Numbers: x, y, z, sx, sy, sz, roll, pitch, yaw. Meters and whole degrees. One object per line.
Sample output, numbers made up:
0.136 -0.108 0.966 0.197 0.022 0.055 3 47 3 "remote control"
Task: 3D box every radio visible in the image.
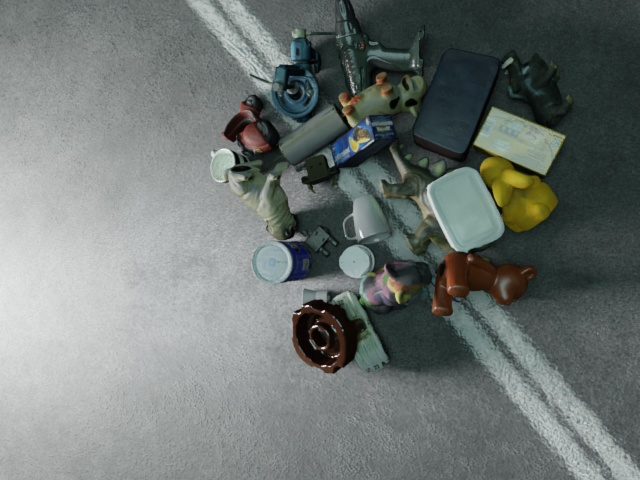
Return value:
0.302 -0.302 1.199 0.131 0.073 0.229 21 85 14 "radio"

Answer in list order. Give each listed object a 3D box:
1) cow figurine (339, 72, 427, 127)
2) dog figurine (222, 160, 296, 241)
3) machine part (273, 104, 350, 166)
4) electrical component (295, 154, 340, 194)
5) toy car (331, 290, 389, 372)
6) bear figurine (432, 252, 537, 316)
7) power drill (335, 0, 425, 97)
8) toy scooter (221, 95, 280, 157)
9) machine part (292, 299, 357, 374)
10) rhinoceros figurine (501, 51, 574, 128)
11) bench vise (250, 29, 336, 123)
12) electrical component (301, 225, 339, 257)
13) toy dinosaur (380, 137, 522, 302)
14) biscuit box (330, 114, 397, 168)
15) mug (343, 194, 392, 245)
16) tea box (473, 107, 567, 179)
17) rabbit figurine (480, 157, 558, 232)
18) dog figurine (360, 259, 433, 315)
0.153 -0.312 1.225 0.195 0.127 0.085 -25 54 10 "cow figurine"
-0.147 -0.088 1.317 0.173 0.121 0.190 10 119 21 "dog figurine"
-0.015 -0.256 1.314 0.243 0.079 0.079 -33 80 14 "machine part"
-0.003 -0.163 1.327 0.102 0.045 0.078 -24 69 15 "electrical component"
0.095 0.218 1.283 0.073 0.056 0.201 -29 81 15 "toy car"
0.340 0.098 1.104 0.196 0.120 0.132 17 52 -5 "bear figurine"
0.140 -0.450 1.241 0.207 0.086 0.231 -2 110 7 "power drill"
-0.184 -0.273 1.357 0.135 0.075 0.184 -35 57 11 "toy scooter"
0.010 0.226 1.274 0.180 0.056 0.179 15 114 37 "machine part"
0.470 -0.333 1.170 0.112 0.073 0.190 -33 81 25 "rhinoceros figurine"
-0.058 -0.383 1.256 0.129 0.240 0.223 16 110 13 "bench vise"
-0.003 -0.004 1.335 0.094 0.021 0.063 42 101 14 "electrical component"
0.280 -0.044 1.206 0.199 0.105 0.471 -28 90 11 "toy dinosaur"
0.094 -0.220 1.223 0.063 0.203 0.059 -10 83 -25 "biscuit box"
0.107 -0.048 1.277 0.110 0.080 0.107 -18 73 23 "mug"
0.434 -0.212 1.176 0.170 0.068 0.098 30 99 15 "tea box"
0.404 -0.103 1.137 0.122 0.162 0.173 -43 81 22 "rabbit figurine"
0.158 0.101 1.181 0.192 0.219 0.108 -21 80 15 "dog figurine"
